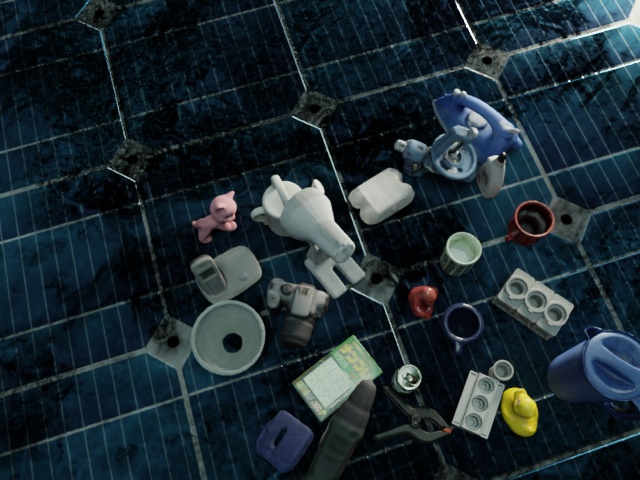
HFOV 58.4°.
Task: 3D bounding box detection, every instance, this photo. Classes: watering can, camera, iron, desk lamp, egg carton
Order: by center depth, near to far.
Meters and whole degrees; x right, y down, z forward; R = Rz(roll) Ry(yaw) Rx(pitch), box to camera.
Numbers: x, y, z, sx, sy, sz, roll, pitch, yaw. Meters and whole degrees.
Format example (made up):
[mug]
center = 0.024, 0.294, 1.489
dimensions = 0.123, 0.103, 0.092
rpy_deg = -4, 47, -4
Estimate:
[desk lamp]
center = 0.012, 0.005, 1.297
dimensions = 0.118, 0.213, 0.203
rpy_deg = -38, 74, -12
[camera]
center = -0.061, 0.167, 1.299
dimensions = 0.143, 0.101, 0.137
rpy_deg = 14, 71, 6
[watering can]
center = -0.078, -0.092, 1.344
dimensions = 0.173, 0.194, 0.100
rpy_deg = -42, 75, -13
[egg carton]
center = 0.153, -0.107, 1.413
dimensions = 0.150, 0.069, 0.107
rpy_deg = -34, 73, -11
[iron]
center = 0.391, -0.307, 1.444
dimensions = 0.258, 0.141, 0.119
rpy_deg = 43, 76, 14

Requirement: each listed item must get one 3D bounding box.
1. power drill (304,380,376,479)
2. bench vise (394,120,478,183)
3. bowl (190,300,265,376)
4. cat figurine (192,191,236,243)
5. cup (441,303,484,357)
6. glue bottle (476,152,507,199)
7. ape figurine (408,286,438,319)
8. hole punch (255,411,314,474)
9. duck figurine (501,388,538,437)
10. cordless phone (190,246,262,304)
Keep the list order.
[power drill]
center = 0.045, 0.396, 1.158
dimensions = 0.075, 0.208, 0.230
rpy_deg = 26, 72, 10
[bench vise]
center = 0.286, -0.206, 1.367
dimensions = 0.207, 0.220, 0.121
rpy_deg = -3, 70, 0
[bowl]
center = -0.202, 0.225, 1.294
dimensions = 0.167, 0.075, 0.167
rpy_deg = 0, 70, 1
[cat figurine]
center = -0.250, -0.060, 1.375
dimensions = 0.128, 0.118, 0.067
rpy_deg = -29, 72, -9
[cup]
center = 0.309, 0.209, 1.283
dimensions = 0.091, 0.095, 0.118
rpy_deg = 12, 71, 5
[glue bottle]
center = 0.418, -0.166, 1.375
dimensions = 0.037, 0.173, 0.078
rpy_deg = -16, 70, -5
[ape figurine]
center = 0.241, 0.134, 1.312
dimensions = 0.078, 0.092, 0.076
rpy_deg = -36, 73, -11
[hole punch]
center = -0.078, 0.427, 1.211
dimensions = 0.101, 0.091, 0.109
rpy_deg = 32, 74, 12
[duck figurine]
center = 0.437, 0.368, 1.228
dimensions = 0.077, 0.086, 0.104
rpy_deg = -12, 70, -3
[cordless phone]
center = -0.216, 0.063, 1.294
dimensions = 0.148, 0.185, 0.094
rpy_deg = -34, 73, -11
